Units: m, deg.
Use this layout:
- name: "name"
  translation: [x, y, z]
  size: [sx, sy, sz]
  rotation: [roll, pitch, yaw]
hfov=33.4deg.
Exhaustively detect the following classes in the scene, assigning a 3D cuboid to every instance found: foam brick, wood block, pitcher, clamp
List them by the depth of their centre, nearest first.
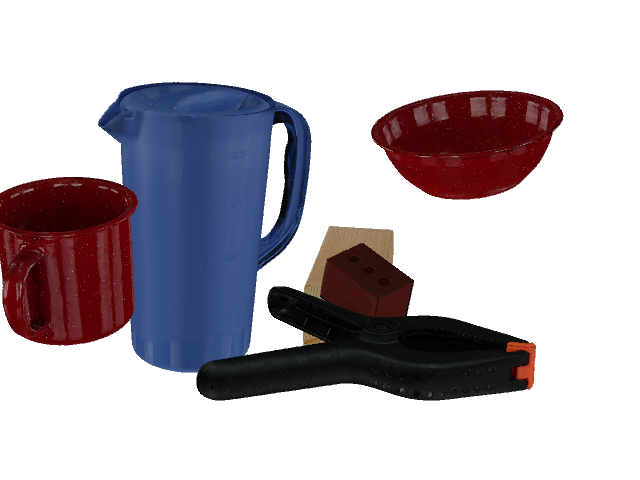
- name: "clamp"
  translation: [0.036, 0.070, 0.718]
  size: [0.210, 0.036, 0.164]
  rotation: [2, 18, 7]
- name: "pitcher"
  translation: [-0.101, -0.014, 0.940]
  size: [0.149, 0.243, 0.144]
  rotation: [9, 21, 16]
- name: "foam brick"
  translation: [0.046, 0.048, 1.065]
  size: [0.052, 0.051, 0.078]
  rotation: [-25, 47, -35]
- name: "wood block"
  translation: [0.039, 0.060, 1.355]
  size: [0.091, 0.090, 0.206]
  rotation: [4, 21, 7]

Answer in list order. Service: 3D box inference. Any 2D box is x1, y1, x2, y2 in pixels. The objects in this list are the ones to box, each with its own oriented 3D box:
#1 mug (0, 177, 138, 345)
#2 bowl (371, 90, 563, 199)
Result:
- name: "mug"
  translation: [-0.164, 0.019, 0.670]
  size: [0.093, 0.081, 0.117]
  rotation: [6, 25, 10]
- name: "bowl"
  translation: [0.127, -0.078, 0.913]
  size: [0.162, 0.055, 0.162]
  rotation: [-8, 24, 3]
